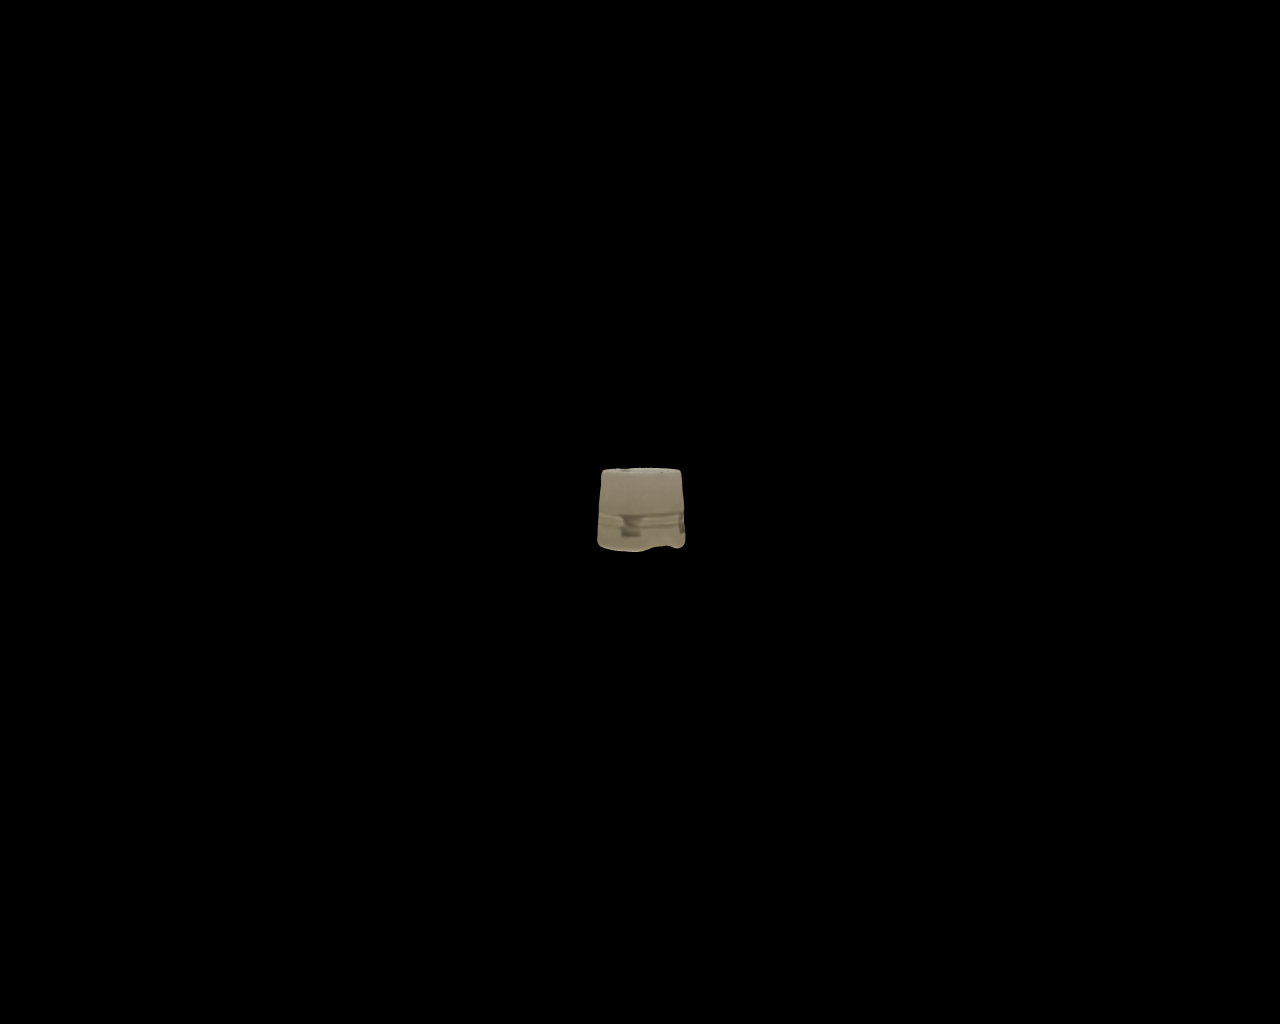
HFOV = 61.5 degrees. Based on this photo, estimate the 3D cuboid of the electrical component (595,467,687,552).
[{"bbox_3d":[0.001,-0.003,0.650,0.055,0.047,0.055,0,5,0],"label":"electrical component"}]
